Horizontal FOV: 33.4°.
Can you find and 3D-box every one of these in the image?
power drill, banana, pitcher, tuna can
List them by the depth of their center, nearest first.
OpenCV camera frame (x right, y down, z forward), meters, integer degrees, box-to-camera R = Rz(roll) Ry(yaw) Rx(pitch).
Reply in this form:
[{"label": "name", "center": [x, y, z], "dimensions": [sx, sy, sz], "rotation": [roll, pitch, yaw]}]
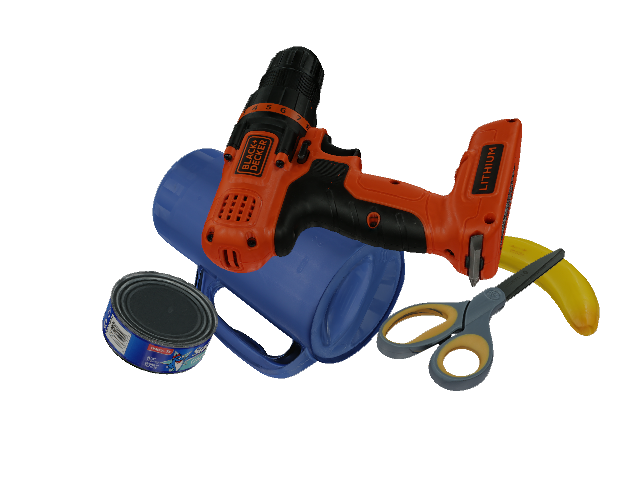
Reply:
[{"label": "power drill", "center": [0.031, -0.050, 0.688], "dimensions": [0.188, 0.184, 0.057], "rotation": [7, -35, 13]}, {"label": "tuna can", "center": [-0.126, 0.064, 0.833], "dimensions": [0.086, 0.034, 0.086], "rotation": [18, 32, -12]}, {"label": "pitcher", "center": [-0.054, 0.013, 1.027], "dimensions": [0.243, 0.145, 0.148], "rotation": [31, 32, 32]}, {"label": "banana", "center": [0.215, 0.037, 1.049], "dimensions": [0.069, 0.037, 0.198], "rotation": [-33, 36, -18]}]

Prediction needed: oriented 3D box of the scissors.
[{"label": "scissors", "center": [0.140, 0.061, 0.834], "dimensions": [0.201, 0.016, 0.096], "rotation": [-17, 44, -23]}]
